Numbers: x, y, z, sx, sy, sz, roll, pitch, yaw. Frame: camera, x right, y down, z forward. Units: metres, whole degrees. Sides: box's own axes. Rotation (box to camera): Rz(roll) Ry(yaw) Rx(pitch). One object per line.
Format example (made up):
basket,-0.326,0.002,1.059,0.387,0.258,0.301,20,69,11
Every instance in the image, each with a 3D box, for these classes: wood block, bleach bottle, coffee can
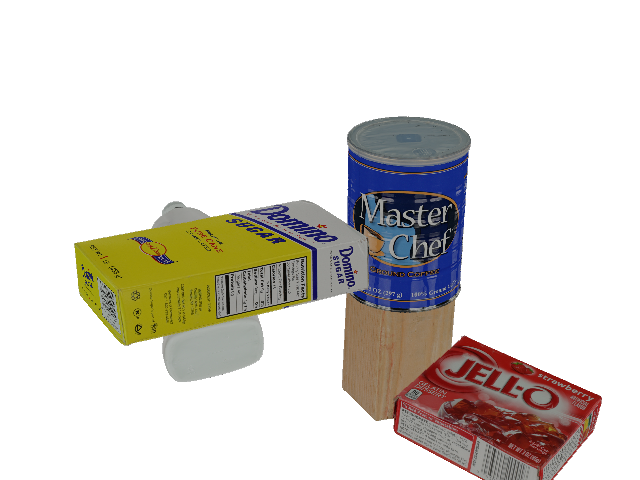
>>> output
wood block,0.085,0.076,1.144,0.090,0.206,0.091,-4,18,-22
bleach bottle,-0.137,0.038,1.123,0.102,0.068,0.251,-12,37,-13
coffee can,0.073,-0.024,0.915,0.103,0.140,0.103,0,26,0

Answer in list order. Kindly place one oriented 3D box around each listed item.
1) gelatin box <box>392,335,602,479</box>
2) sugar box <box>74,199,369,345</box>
gelatin box,0.095,0.094,0.578,0.089,0.030,0.073,24,37,30
sugar box,-0.065,0.016,0.714,0.176,0.048,0.093,-15,26,-25
